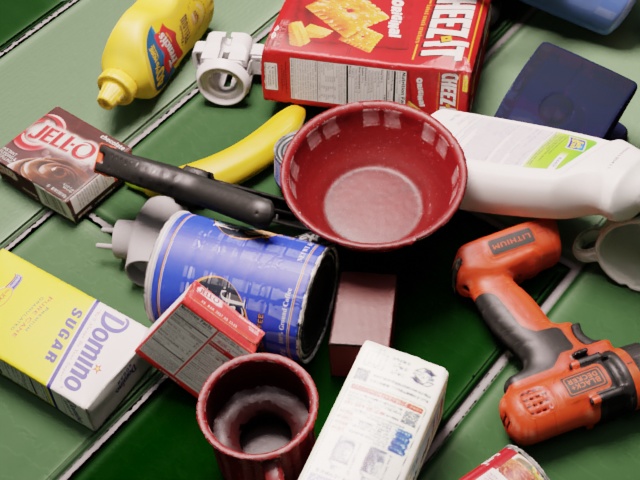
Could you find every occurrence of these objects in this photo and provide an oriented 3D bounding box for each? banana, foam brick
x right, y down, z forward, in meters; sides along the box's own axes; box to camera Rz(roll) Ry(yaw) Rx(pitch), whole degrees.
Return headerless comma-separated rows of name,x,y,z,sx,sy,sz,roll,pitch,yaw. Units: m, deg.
banana,-0.092,-0.081,1.053,0.197,0.037,0.070,-23,54,-14
foam brick,0.038,0.072,0.911,0.051,0.053,0.078,4,51,8

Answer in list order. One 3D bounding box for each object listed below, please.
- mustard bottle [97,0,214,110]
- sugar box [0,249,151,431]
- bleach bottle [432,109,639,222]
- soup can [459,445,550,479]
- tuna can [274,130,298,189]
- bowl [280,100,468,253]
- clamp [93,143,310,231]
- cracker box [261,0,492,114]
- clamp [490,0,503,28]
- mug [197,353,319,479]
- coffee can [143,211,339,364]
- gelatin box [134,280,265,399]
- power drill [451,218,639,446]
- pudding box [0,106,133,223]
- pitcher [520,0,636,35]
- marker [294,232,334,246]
mustard bottle,-0.179,-0.206,1.121,0.058,0.096,0.191,18,55,16
sugar box,-0.237,0.083,0.928,0.176,0.048,0.093,23,56,22
bleach bottle,0.189,-0.057,0.941,0.251,0.068,0.102,16,51,42
soup can,0.119,0.208,0.788,0.102,0.068,0.069,-30,55,-18
tuna can,-0.002,-0.073,1.028,0.086,0.034,0.086,1,36,-1
bowl,0.047,-0.045,0.933,0.162,0.055,0.162,-1,56,2
clamp,-0.105,-0.045,0.968,0.210,0.164,0.036,18,93,21
cracker box,0.061,-0.205,1.107,0.214,0.072,0.164,8,44,11
clamp,0.197,-0.306,1.211,0.171,0.039,0.120,-34,70,-19
mug,-0.042,0.158,0.830,0.093,0.081,0.117,-15,52,-8
coffee can,-0.065,0.039,0.914,0.140,0.103,0.102,13,54,14
gelatin box,-0.098,0.083,0.871,0.073,0.089,0.030,38,39,-9
power drill,0.208,0.068,0.899,0.184,0.057,0.188,-18,52,-12
pudding box,-0.254,-0.077,1.061,0.114,0.039,0.090,30,59,25
pitcher,0.220,-0.309,1.123,0.243,0.145,0.149,26,90,1
marker,-0.007,0.001,0.992,0.121,0.020,0.020,-16,52,-8
